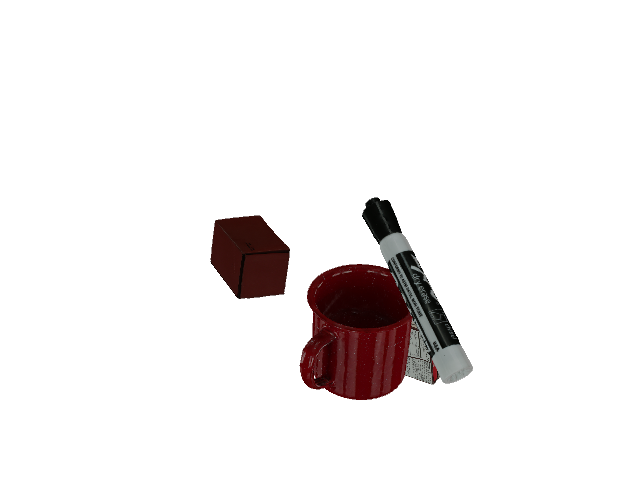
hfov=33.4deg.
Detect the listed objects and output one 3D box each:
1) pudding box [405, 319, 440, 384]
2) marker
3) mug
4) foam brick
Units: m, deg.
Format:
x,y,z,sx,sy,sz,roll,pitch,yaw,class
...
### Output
x,y,z,sx,sy,sz,roll,pitch,yaw,class
0.088,0.111,1.244,0.114,0.090,0.039,16,46,25,pudding box
0.054,0.026,0.620,0.020,0.121,0.020,-20,-26,-10,marker
0.026,0.084,0.888,0.093,0.081,0.117,26,41,31,mug
-0.071,0.016,1.068,0.052,0.051,0.078,-5,29,-25,foam brick
